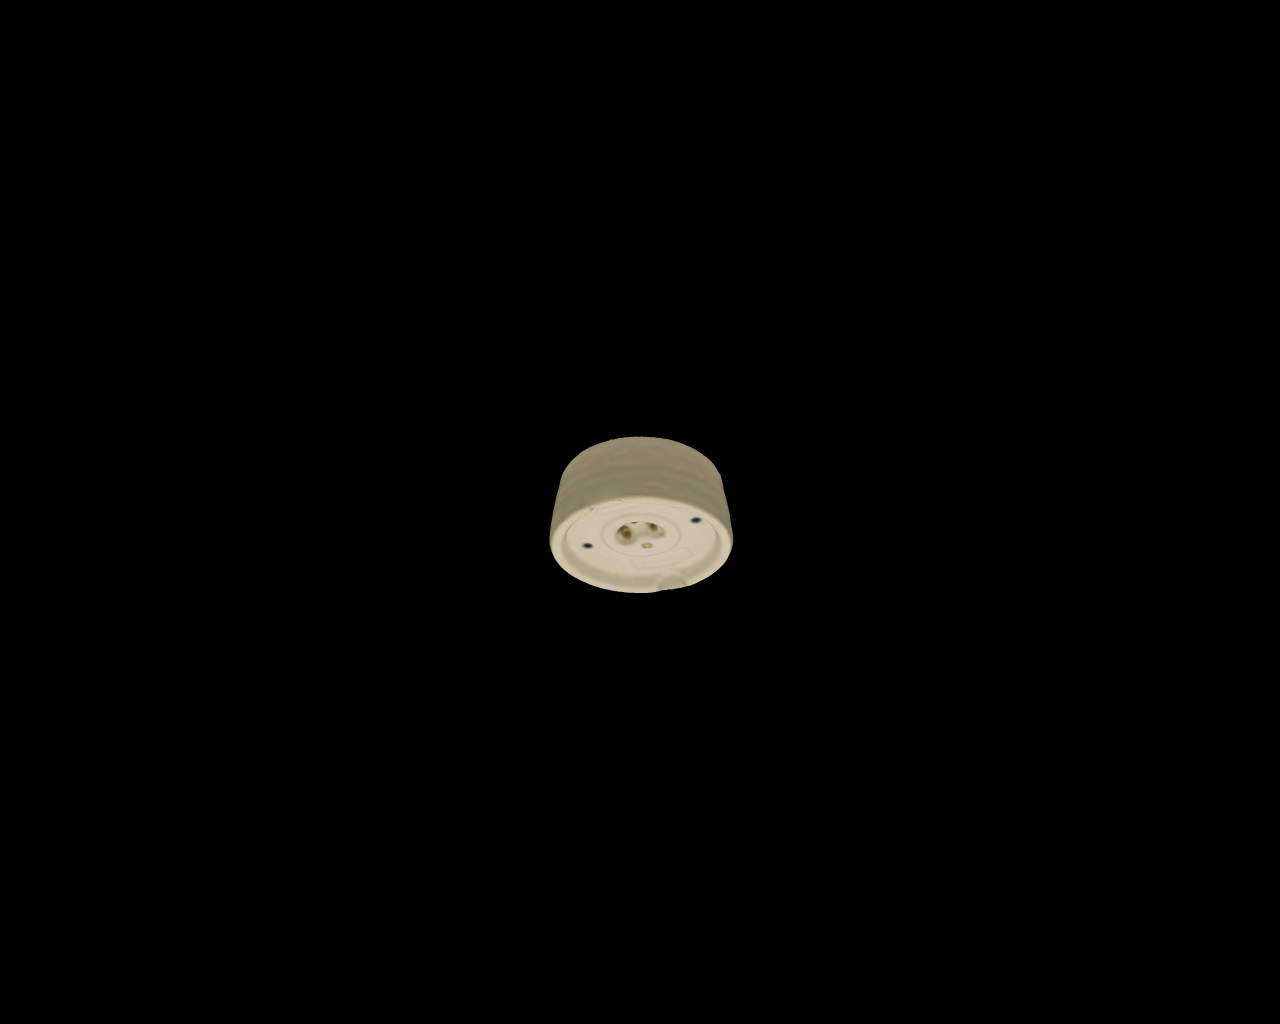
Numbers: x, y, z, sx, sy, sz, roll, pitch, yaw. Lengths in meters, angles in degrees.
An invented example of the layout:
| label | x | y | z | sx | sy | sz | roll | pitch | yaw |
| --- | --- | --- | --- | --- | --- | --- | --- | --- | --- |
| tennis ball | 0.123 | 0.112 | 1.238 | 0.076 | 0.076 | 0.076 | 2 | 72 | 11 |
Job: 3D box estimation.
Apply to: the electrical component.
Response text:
| label | x | y | z | sx | sy | sz | roll | pitch | yaw |
| --- | --- | --- | --- | --- | --- | --- | --- | --- | --- |
| electrical component | 0.001 | -0.003 | 0.650 | 0.108 | 0.060 | 0.108 | 0 | -34 | 0 |
